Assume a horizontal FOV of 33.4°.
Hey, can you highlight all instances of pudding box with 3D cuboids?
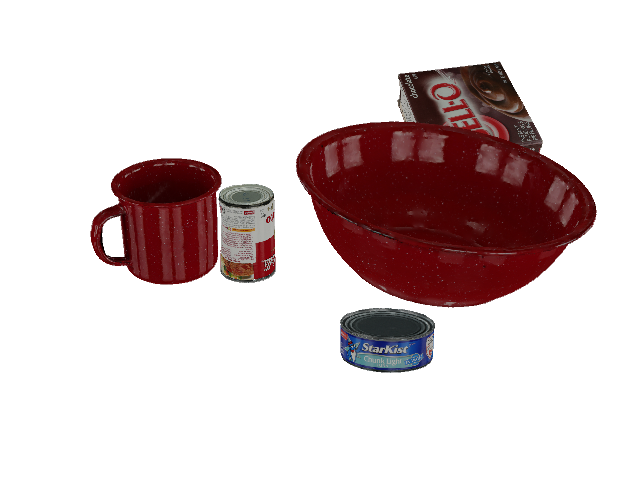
[{"bbox_3d":[0.118,-0.095,0.865,0.090,0.039,0.113,-7,43,-8],"label":"pudding box"}]

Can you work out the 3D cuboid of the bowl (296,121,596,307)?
[{"bbox_3d":[0.064,-0.010,0.583,0.162,0.055,0.162,6,27,-3],"label":"bowl"}]

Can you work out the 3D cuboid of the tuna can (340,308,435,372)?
[{"bbox_3d":[0.060,0.090,0.967,0.086,0.034,0.086,1,14,0],"label":"tuna can"}]

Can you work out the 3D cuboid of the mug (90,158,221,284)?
[{"bbox_3d":[-0.140,-0.012,0.913,0.117,0.081,0.093,-19,34,-30],"label":"mug"}]

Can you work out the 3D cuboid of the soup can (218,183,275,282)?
[{"bbox_3d":[-0.088,-0.010,1.284,0.068,0.102,0.068,0,26,0],"label":"soup can"}]
